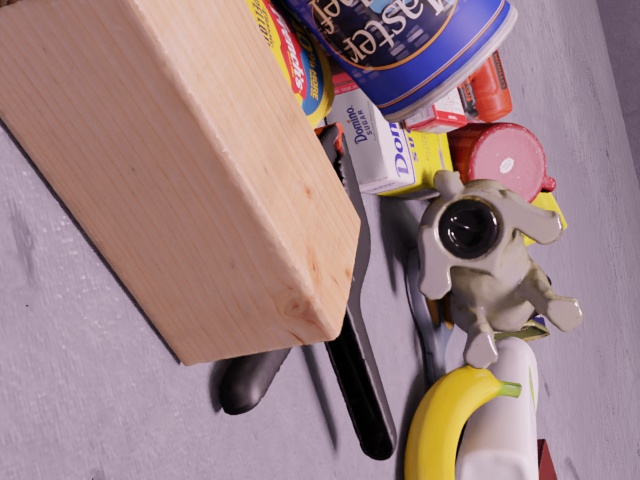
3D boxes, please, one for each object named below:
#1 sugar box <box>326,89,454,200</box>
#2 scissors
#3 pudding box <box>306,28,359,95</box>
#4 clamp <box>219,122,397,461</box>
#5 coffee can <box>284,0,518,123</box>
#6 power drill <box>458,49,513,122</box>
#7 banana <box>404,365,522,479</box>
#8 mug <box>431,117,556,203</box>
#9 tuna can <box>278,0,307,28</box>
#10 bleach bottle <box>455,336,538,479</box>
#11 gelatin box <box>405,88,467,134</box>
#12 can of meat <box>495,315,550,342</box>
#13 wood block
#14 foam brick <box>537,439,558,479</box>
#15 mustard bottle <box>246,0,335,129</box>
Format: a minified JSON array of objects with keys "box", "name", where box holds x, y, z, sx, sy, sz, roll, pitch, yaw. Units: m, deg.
[{"box":[0.060,-0.084,0.863,0.176,0.048,0.093,1,77,-68],"name":"sugar box"},{"box":[0.104,0.106,0.905,0.096,0.016,0.202,8,71,-66],"name":"scissors"},{"box":[0.026,-0.149,0.760,0.113,0.090,0.039,-74,145,-50],"name":"pudding box"},{"box":[0.005,0.030,0.657,0.164,0.036,0.210,39,48,-47],"name":"clamp"},{"box":[0.034,-0.155,0.634,0.140,0.103,0.102,47,32,-14],"name":"coffee can"},{"box":[0.149,-0.141,1.086,0.187,0.057,0.184,-40,115,-65],"name":"power drill"},{"box":[0.100,0.153,0.812,0.197,0.070,0.037,-53,162,-47],"name":"banana"},{"box":[0.161,-0.062,0.970,0.117,0.082,0.093,17,89,-21],"name":"mug"},{"box":[-0.036,-0.174,0.701,0.086,0.034,0.086,45,38,-52],"name":"tuna can"},{"box":[0.168,0.165,0.963,0.250,0.068,0.102,-58,144,-65],"name":"bleach bottle"},{"box":[0.081,-0.130,0.845,0.073,0.030,0.089,-6,79,-65],"name":"gelatin box"},{"box":[0.190,0.057,1.080,0.102,0.058,0.084,24,54,-63],"name":"can of meat"},{"box":[-0.065,-0.047,0.493,0.206,0.091,0.090,60,28,-35],"name":"wood block"},{"box":[0.186,0.229,0.987,0.078,0.051,0.053,-53,127,-61],"name":"foam brick"},{"box":[-0.040,-0.105,0.623,0.191,0.058,0.096,23,49,-63],"name":"mustard bottle"}]
